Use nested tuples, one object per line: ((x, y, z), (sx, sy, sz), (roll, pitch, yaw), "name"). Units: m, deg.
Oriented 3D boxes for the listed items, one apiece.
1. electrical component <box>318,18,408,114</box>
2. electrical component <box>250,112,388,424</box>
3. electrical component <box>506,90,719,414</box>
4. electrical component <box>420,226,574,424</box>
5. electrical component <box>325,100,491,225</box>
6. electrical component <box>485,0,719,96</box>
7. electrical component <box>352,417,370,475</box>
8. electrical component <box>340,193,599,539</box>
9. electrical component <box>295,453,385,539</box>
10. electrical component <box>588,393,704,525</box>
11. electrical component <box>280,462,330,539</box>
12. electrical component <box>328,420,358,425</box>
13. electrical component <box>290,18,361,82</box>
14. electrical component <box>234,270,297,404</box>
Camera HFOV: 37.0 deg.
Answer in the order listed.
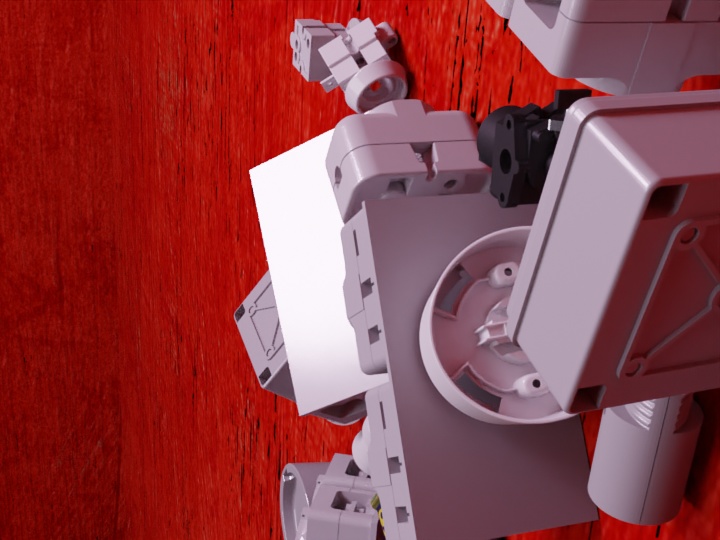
((0.005, -0.145, 0.788), (0.055, 0.066, 0.048), (62, -174, 32), "electrical component")
((0.000, 0.000, 0.739), (0.060, 0.105, 0.186), (29, -137, -57), "electrical component")
((0.122, -0.008, 0.400), (0.056, 0.109, 0.108), (-119, 30, -45), "electrical component")
((0.081, 0.031, 0.550), (0.064, 0.099, 0.099), (127, 135, -72), "electrical component")
((0.030, -0.066, 0.670), (0.053, 0.095, 0.059), (111, 148, -52), "electrical component")
((0.097, -0.139, 0.465), (0.150, 0.089, 0.061), (-116, 28, -46), "electrical component")
((0.022, 0.128, 0.819), (0.055, 0.045, 0.045), (113, 147, -53), "electrical component")
((0.057, 0.055, 0.607), (0.060, 0.105, 0.186), (143, 120, -68), "electrical component")
((-0.014, 0.252, 0.849), (0.105, 0.060, 0.186), (-57, -28, -71), "electrical component")
((0.132, 0.070, 0.488), (0.043, 0.043, 0.081), (-127, 37, -57), "electrical component")
((-0.029, 0.223, 0.964), (0.108, 0.060, 0.108), (175, 90, -71), "electrical component")
((-0.002, 0.094, 0.853), (0.081, 0.043, 0.043), (-11, -83, -73), "electrical component")
((-0.019, -0.173, 0.847), (0.066, 0.055, 0.048), (-124, 35, -55), "electrical component")
((-0.044, 0.039, 0.900), (0.108, 0.056, 0.108), (-50, 36, 16), "electrical component")
